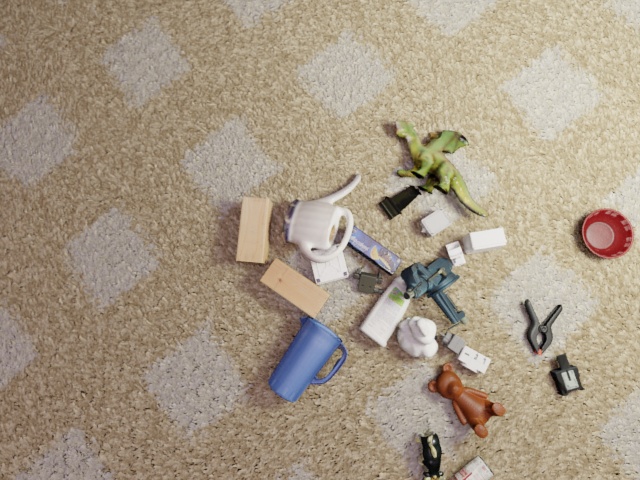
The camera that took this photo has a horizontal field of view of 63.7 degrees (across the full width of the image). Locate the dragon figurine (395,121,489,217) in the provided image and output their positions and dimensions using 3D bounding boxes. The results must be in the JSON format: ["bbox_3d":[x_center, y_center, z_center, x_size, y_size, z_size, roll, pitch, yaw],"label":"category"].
[{"bbox_3d":[0.409,-0.261,1.688,0.411,0.120,0.245,31,75,5],"label":"dragon figurine"}]

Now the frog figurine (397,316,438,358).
[{"bbox_3d":[0.300,0.296,1.558,0.123,0.158,0.138,-37,82,-2],"label":"frog figurine"}]

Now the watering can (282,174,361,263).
[{"bbox_3d":[0.005,-0.084,1.665,0.225,0.102,0.355,10,60,13],"label":"watering can"}]
